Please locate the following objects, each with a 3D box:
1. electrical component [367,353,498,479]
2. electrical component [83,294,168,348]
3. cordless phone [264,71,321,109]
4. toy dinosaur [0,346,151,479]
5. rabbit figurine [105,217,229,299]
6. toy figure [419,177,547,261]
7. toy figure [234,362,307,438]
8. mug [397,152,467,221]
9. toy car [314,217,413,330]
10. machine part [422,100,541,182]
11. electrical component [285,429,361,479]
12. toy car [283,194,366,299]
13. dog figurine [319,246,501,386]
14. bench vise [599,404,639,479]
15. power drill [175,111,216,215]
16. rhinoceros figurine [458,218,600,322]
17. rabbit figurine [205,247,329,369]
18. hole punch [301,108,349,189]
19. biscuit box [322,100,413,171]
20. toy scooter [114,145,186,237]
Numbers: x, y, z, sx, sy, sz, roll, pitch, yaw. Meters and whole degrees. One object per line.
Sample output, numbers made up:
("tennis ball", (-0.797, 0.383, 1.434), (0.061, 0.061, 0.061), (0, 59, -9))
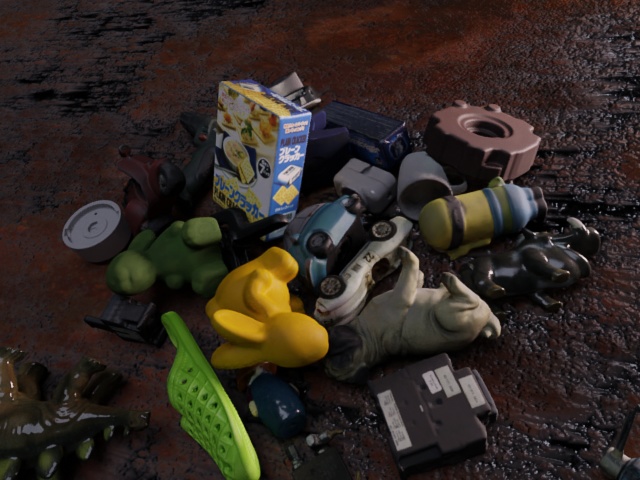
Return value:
("electrical component", (0.137, 0.204, 0.636), (0.134, 0.058, 0.115), (-19, 52, 1))
("electrical component", (-0.295, 0.121, 0.817), (0.119, 0.074, 0.048), (7, 56, 24))
("cordless phone", (-0.050, -0.217, 1.022), (0.147, 0.088, 0.184), (-27, 62, -7))
("toy dinosaur", (-0.435, 0.252, 0.735), (0.472, 0.105, 0.198), (-3, 55, 19))
("rabbit figurine", (-0.245, 0.027, 0.823), (0.170, 0.121, 0.159), (-15, 19, -26))
("toy figure", (0.233, -0.039, 0.779), (0.180, 0.089, 0.082), (-15, 45, 8))
("toy figure", (-0.077, 0.190, 0.708), (0.155, 0.064, 0.057), (42, 110, 42))
("mug", (0.172, -0.097, 0.850), (0.110, 0.080, 0.107), (-14, 40, 11))
("toy car", (0.064, 0.047, 0.769), (0.056, 0.073, 0.202), (31, 66, 28))
("machine part", (0.256, -0.159, 0.851), (0.179, 0.056, 0.179), (5, 39, -4))
("electrical component", (0.007, 0.272, 0.627), (0.078, 0.045, 0.102), (-23, 50, -4))
("toy car", (-0.002, -0.002, 0.804), (0.103, 0.109, 0.161), (18, 59, 24))
("dog figurine", (0.111, 0.131, 0.689), (0.173, 0.121, 0.190), (30, 80, 37))
("bench vise", (0.322, 0.296, 0.470), (0.240, 0.128, 0.224), (-34, 53, -21))
("power drill", (-0.238, -0.152, 1.020), (0.232, 0.085, 0.207), (23, 54, 27))
("rhinoceros figurine", (0.285, 0.037, 0.722), (0.190, 0.073, 0.112), (-20, 39, 2))
("rabbit figurine", (-0.065, 0.101, 0.691), (0.162, 0.121, 0.173), (-15, 35, -35))
("hole punch", (-0.012, -0.145, 0.913), (0.116, 0.142, 0.092), (-31, 54, -24))
("biscuit box", (0.069, -0.186, 0.939), (0.063, 0.059, 0.203), (-38, 40, -16))
("toy scooter", (-0.297, -0.084, 0.905), (0.135, 0.183, 0.075), (40, 42, 11))
